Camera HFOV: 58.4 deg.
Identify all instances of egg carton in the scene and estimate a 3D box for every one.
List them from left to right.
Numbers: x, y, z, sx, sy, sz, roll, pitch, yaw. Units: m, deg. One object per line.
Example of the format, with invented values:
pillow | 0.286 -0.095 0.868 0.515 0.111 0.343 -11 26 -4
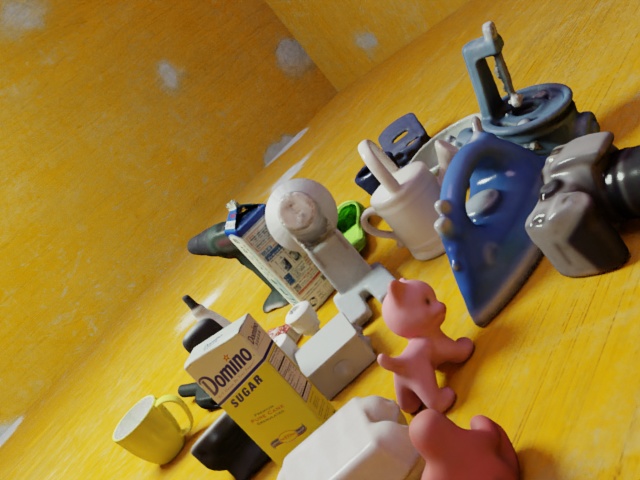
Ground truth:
egg carton | 0.026 0.216 0.527 0.150 0.069 0.107 -42 15 0

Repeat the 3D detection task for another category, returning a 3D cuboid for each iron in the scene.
iron | 0.191 -0.037 0.682 0.118 0.141 0.259 -25 23 47

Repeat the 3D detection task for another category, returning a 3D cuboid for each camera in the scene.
camera | 0.288 -0.051 0.560 0.143 0.101 0.136 -50 17 -28

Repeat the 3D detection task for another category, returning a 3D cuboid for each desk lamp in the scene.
desk lamp | 0.008 0.003 0.881 0.118 0.214 0.203 -41 15 1

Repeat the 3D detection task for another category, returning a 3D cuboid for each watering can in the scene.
watering can | 0.129 -0.076 0.841 0.173 0.194 0.100 -42 16 0

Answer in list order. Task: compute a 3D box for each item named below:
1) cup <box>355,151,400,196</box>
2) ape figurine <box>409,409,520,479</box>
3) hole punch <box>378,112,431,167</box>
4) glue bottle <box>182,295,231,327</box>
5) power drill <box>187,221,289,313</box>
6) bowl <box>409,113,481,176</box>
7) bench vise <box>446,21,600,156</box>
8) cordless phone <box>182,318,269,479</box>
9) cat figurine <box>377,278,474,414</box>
cup | 0.132 -0.119 1.139 0.091 0.095 0.118 -34 17 27
ape figurine | 0.104 0.164 0.438 0.078 0.092 0.076 -40 16 7
hole punch | 0.192 -0.221 1.279 0.108 0.091 0.101 -37 16 17
glue bottle | -0.173 0.156 0.979 0.078 0.173 0.037 -24 24 48
power drill | -0.141 0.044 1.141 0.229 0.208 0.076 -27 21 43
bowl | 0.233 -0.138 0.983 0.167 0.075 0.167 -38 16 13
bench vise | 0.241 -0.175 0.791 0.207 0.220 0.121 -30 19 36
cordless phone | -0.126 0.198 0.726 0.148 0.185 0.094 -46 16 -14
cat figurine | 0.096 0.096 0.595 0.067 0.118 0.128 -26 22 45
